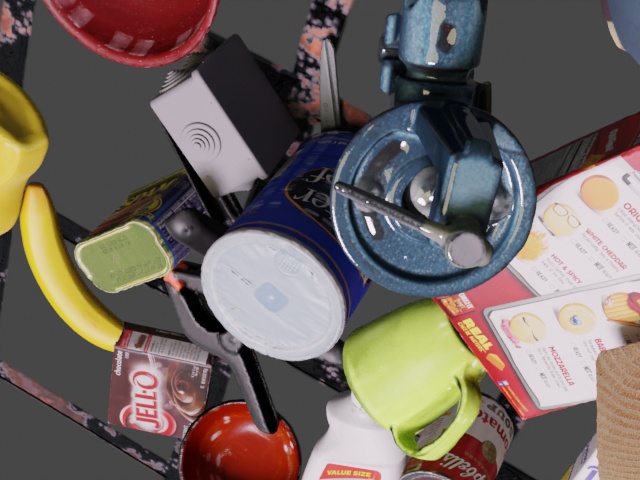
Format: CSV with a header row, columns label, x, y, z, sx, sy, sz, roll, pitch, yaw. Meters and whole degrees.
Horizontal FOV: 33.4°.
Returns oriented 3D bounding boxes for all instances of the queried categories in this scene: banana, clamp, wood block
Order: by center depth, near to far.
label,x,y,z,sx,sy,sz,roll,pitch,yaw
wood block,0.267,0.144,0.687,0.090,0.090,0.205,-19,139,36
clamp,-0.060,0.011,0.815,0.036,0.164,0.210,-28,117,11
clamp,-0.069,0.090,0.926,0.171,0.039,0.120,36,112,7
banana,-0.226,0.038,0.990,0.070,0.037,0.197,-32,108,11

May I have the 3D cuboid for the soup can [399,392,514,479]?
label,x,y,z,sx,sy,sz,roll,pitch,yaw
soup can,0.109,0.176,0.849,0.069,0.102,0.068,15,128,20

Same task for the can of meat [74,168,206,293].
label,x,y,z,sx,sy,sz,roll,pitch,yaw
can of meat,-0.140,-0.006,0.875,0.102,0.083,0.057,-19,111,38

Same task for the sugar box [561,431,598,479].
label,x,y,z,sx,sy,sz,roll,pitch,yaw
sugar box,0.230,0.225,0.854,0.093,0.048,0.176,28,133,9

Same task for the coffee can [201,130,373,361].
label,x,y,z,sx,sy,sz,roll,pitch,yaw
coffee can,-0.005,0.001,0.740,0.103,0.140,0.103,14,128,19

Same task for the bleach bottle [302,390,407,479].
label,x,y,z,sx,sy,sz,roll,pitch,yaw
bleach bottle,0.024,0.217,0.956,0.103,0.068,0.251,18,127,16

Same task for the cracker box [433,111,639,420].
label,x,y,z,sx,sy,sz,roll,pitch,yaw
cracker box,0.187,0.018,0.714,0.214,0.072,0.164,-26,108,38

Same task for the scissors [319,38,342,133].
label,x,y,z,sx,sy,sz,roll,pitch,yaw
scissors,0.026,-0.047,0.796,0.096,0.016,0.202,24,131,11

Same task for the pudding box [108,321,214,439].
label,x,y,z,sx,sy,sz,roll,pitch,yaw
pudding box,-0.147,0.133,0.992,0.090,0.039,0.114,11,128,-2

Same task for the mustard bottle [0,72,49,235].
label,x,y,z,sx,sy,sz,roll,pitch,yaw
mustard bottle,-0.302,-0.056,0.946,0.096,0.058,0.192,48,134,12

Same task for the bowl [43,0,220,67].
label,x,y,z,sx,sy,sz,roll,pitch,yaw
bowl,-0.128,-0.205,0.744,0.162,0.055,0.162,15,128,20
